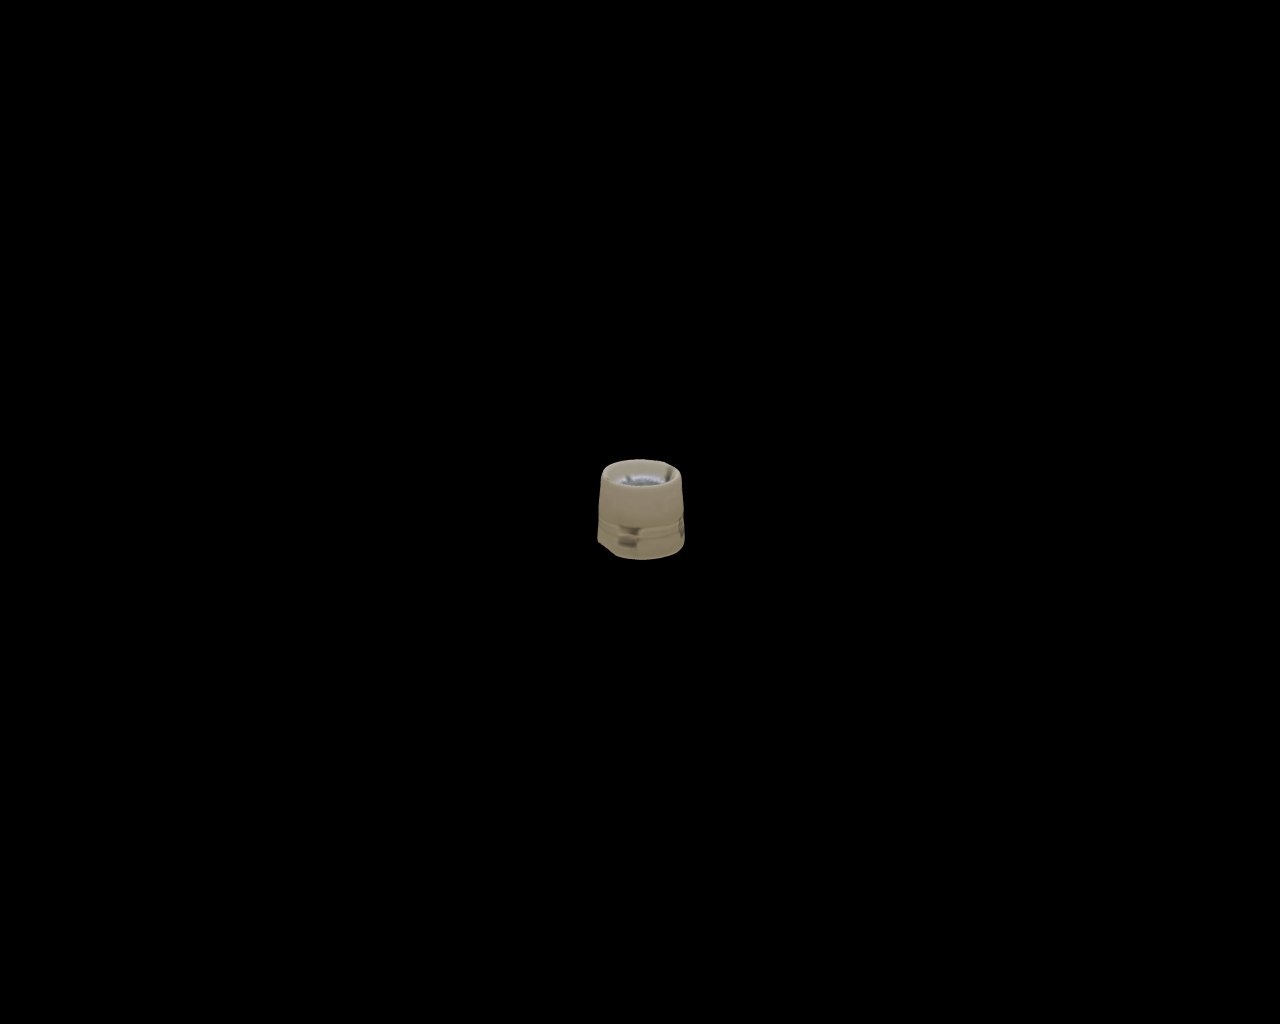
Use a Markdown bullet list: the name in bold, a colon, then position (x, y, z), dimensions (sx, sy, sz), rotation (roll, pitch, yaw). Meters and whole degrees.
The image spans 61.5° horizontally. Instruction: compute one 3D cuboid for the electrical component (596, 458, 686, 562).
- **electrical component**: position (0.001, -0.003, 0.650), dimensions (0.055, 0.047, 0.055), rotation (0, 23, 0)
